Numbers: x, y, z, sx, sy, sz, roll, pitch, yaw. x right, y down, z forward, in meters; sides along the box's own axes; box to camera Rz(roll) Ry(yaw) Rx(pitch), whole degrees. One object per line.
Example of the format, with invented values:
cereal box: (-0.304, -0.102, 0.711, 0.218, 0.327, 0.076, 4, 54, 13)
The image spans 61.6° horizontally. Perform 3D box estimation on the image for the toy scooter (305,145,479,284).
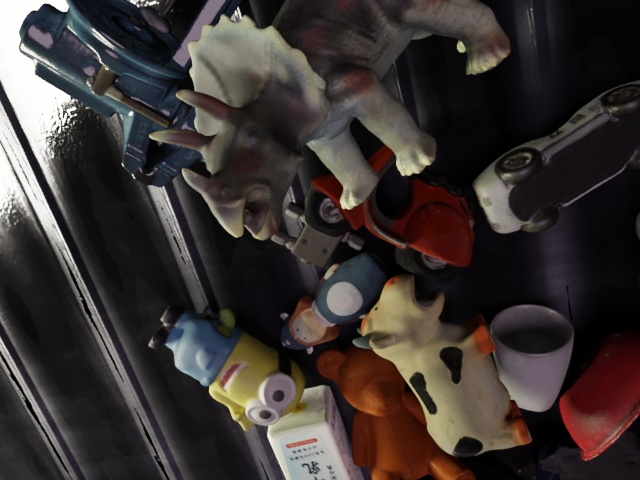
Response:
toy scooter: (0.086, -0.044, 0.534, 0.184, 0.075, 0.135, 24, 98, -10)

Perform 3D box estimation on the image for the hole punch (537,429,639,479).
hole punch: (0.325, 0.285, 0.650, 0.142, 0.092, 0.115, -11, 83, -5)

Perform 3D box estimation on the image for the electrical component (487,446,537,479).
electrical component: (0.224, 0.281, 0.663, 0.045, 0.078, 0.102, -18, 118, -16)

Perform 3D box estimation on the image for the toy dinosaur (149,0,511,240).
toy dinosaur: (0.034, -0.167, 0.425, 0.192, 0.131, 0.405, 37, 77, -20)

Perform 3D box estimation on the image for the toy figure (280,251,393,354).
toy figure: (0.010, 0.074, 0.595, 0.154, 0.057, 0.064, -41, 61, 17)

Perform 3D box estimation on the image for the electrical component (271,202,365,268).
electrical component: (-0.001, -0.002, 0.581, 0.094, 0.021, 0.063, 25, 111, -8)

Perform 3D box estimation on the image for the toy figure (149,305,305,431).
toy figure: (-0.098, 0.135, 0.610, 0.180, 0.089, 0.082, 33, 124, -1)

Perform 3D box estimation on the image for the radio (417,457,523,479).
radio: (0.188, 0.384, 0.670, 0.131, 0.073, 0.229, 12, 117, 40)

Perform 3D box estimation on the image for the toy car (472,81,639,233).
toy car: (0.243, -0.078, 0.513, 0.202, 0.056, 0.073, -32, 114, 0)

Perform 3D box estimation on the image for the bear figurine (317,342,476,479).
bear figurine: (0.083, 0.201, 0.606, 0.120, 0.132, 0.195, -22, 115, -6)

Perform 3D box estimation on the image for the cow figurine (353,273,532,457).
cow figurine: (0.116, 0.124, 0.542, 0.127, 0.085, 0.194, -24, 92, 9)

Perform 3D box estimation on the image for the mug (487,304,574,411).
mug: (0.223, 0.137, 0.600, 0.110, 0.081, 0.107, 1, 122, 27)

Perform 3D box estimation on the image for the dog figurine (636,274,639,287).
dog figurine: (0.417, 0.010, 0.487, 0.191, 0.108, 0.219, 27, 123, -33)

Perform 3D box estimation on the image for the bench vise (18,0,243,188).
bench vise: (-0.127, -0.167, 0.472, 0.223, 0.129, 0.240, 36, 113, -14)
